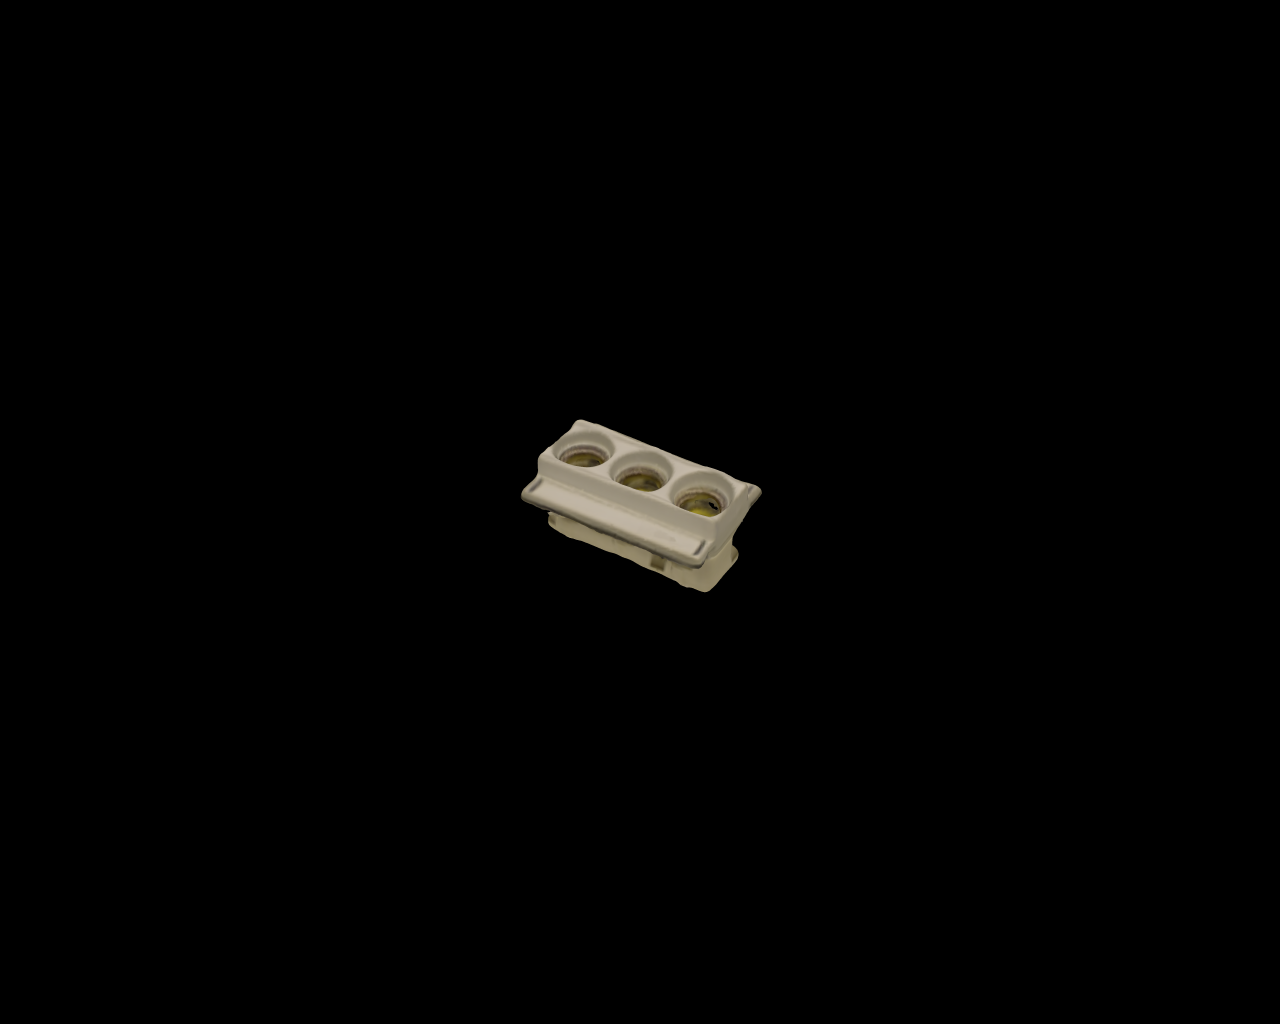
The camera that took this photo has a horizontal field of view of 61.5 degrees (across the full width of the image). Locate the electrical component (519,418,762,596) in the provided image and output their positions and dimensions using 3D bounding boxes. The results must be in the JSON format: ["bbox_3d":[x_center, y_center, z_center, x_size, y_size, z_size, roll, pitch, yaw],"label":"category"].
[{"bbox_3d":[0.001,-0.003,0.650,0.121,0.063,0.079,22,45,23],"label":"electrical component"}]
